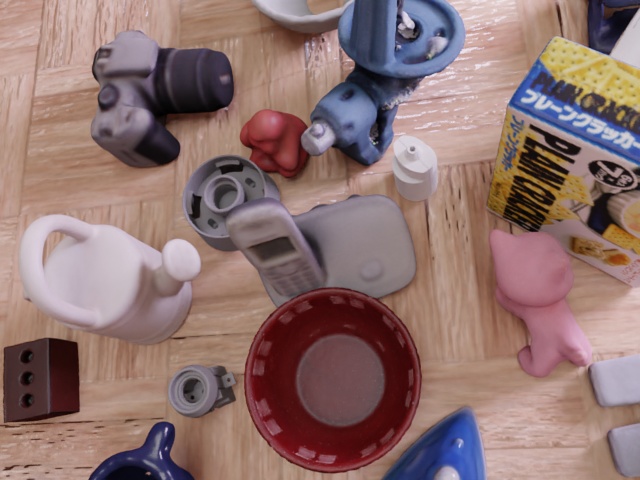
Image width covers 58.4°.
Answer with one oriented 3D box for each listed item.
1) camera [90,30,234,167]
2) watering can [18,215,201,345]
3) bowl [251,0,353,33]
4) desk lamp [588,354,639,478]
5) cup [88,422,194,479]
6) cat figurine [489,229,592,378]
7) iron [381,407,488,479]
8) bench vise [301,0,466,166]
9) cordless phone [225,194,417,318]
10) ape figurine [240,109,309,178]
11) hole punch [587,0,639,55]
[{"bbox_3d":[-0.173,-0.165,0.634,0.136,0.101,0.143,1,74,12],"label":"camera"},{"bbox_3d":[-0.197,0.033,0.531,0.173,0.194,0.101,-31,70,2],"label":"watering can"},{"bbox_3d":[0.001,-0.297,0.649,0.167,0.075,0.167,-3,73,11],"label":"bowl"},{"bbox_3d":[0.322,0.111,0.388,0.203,0.214,0.118,-14,71,8],"label":"desk lamp"},{"bbox_3d":[-0.147,0.222,0.518,0.091,0.095,0.118,15,77,16],"label":"cup"},{"bbox_3d":[0.189,0.048,0.485,0.067,0.118,0.127,-21,71,5],"label":"cat figurine"},{"bbox_3d":[0.070,0.250,0.439,0.118,0.142,0.258,20,79,17],"label":"iron"},{"bbox_3d":[0.061,-0.171,0.522,0.121,0.220,0.207,18,78,17],"label":"bench vise"},{"bbox_3d":[0.005,0.002,0.502,0.147,0.185,0.094,-20,71,6],"label":"cordless phone"},{"bbox_3d":[-0.049,-0.106,0.595,0.076,0.092,0.077,-32,70,1],"label":"ape figurine"},{"bbox_3d":[0.318,-0.247,0.559,0.108,0.091,0.101,1,74,12],"label":"hole punch"}]
